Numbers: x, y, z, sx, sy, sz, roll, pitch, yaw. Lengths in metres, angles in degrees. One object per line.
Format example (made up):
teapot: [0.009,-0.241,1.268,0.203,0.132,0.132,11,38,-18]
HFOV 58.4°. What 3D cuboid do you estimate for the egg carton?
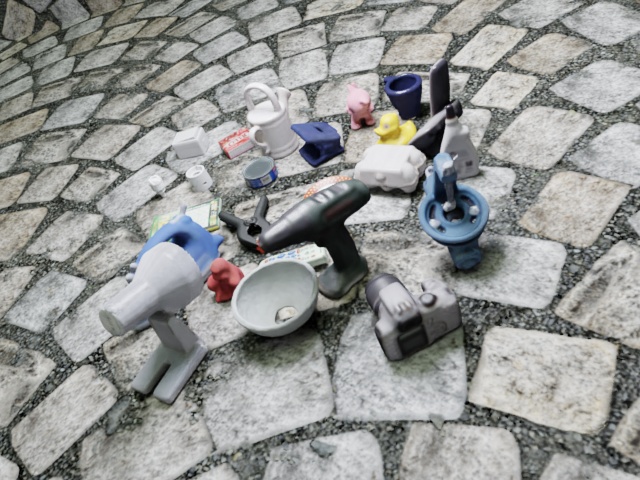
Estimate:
egg carton: [0.150,-0.154,1.240,0.149,0.070,0.107,7,49,29]

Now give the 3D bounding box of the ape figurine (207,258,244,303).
ape figurine: [-0.188,0.073,1.130,0.077,0.092,0.076,17,55,36]

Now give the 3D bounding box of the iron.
iron: [-0.320,0.049,1.174,0.118,0.142,0.259,13,52,33]

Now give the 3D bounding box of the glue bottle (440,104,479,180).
glue bottle: [0.274,-0.199,1.156,0.078,0.173,0.037,-10,43,14]

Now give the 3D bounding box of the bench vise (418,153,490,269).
bench vise: [0.213,-0.079,1.020,0.121,0.220,0.206,-30,42,-8]

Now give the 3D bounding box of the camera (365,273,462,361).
camera: [0.140,0.103,0.951,0.143,0.101,0.136,-27,42,-5]

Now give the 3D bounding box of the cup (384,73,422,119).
cup: [0.202,-0.351,1.406,0.092,0.095,0.117,-36,43,-15]

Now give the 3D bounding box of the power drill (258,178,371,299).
power drill: [0.009,0.004,1.029,0.230,0.209,0.075,-42,45,-21]

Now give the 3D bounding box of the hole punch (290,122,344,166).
hole punch: [-0.007,-0.252,1.394,0.101,0.091,0.108,-31,42,-10]

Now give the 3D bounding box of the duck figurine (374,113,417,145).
duck figurine: [0.171,-0.255,1.326,0.104,0.086,0.077,-29,42,-7]

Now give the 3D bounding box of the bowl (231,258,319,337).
bowl: [-0.072,0.117,1.047,0.167,0.075,0.167,-12,42,11]

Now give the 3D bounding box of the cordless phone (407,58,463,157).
cordless phone: [0.244,-0.290,1.255,0.093,0.185,0.148,20,56,37]

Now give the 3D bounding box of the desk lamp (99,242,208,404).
desk lamp: [-0.281,0.140,1.006,0.117,0.214,0.203,8,49,30]

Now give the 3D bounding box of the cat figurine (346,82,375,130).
cat figurine: [0.095,-0.346,1.429,0.067,0.118,0.127,-14,42,9]

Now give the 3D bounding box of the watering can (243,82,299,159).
watering can: [-0.128,-0.312,1.431,0.100,0.194,0.173,-7,44,17]
